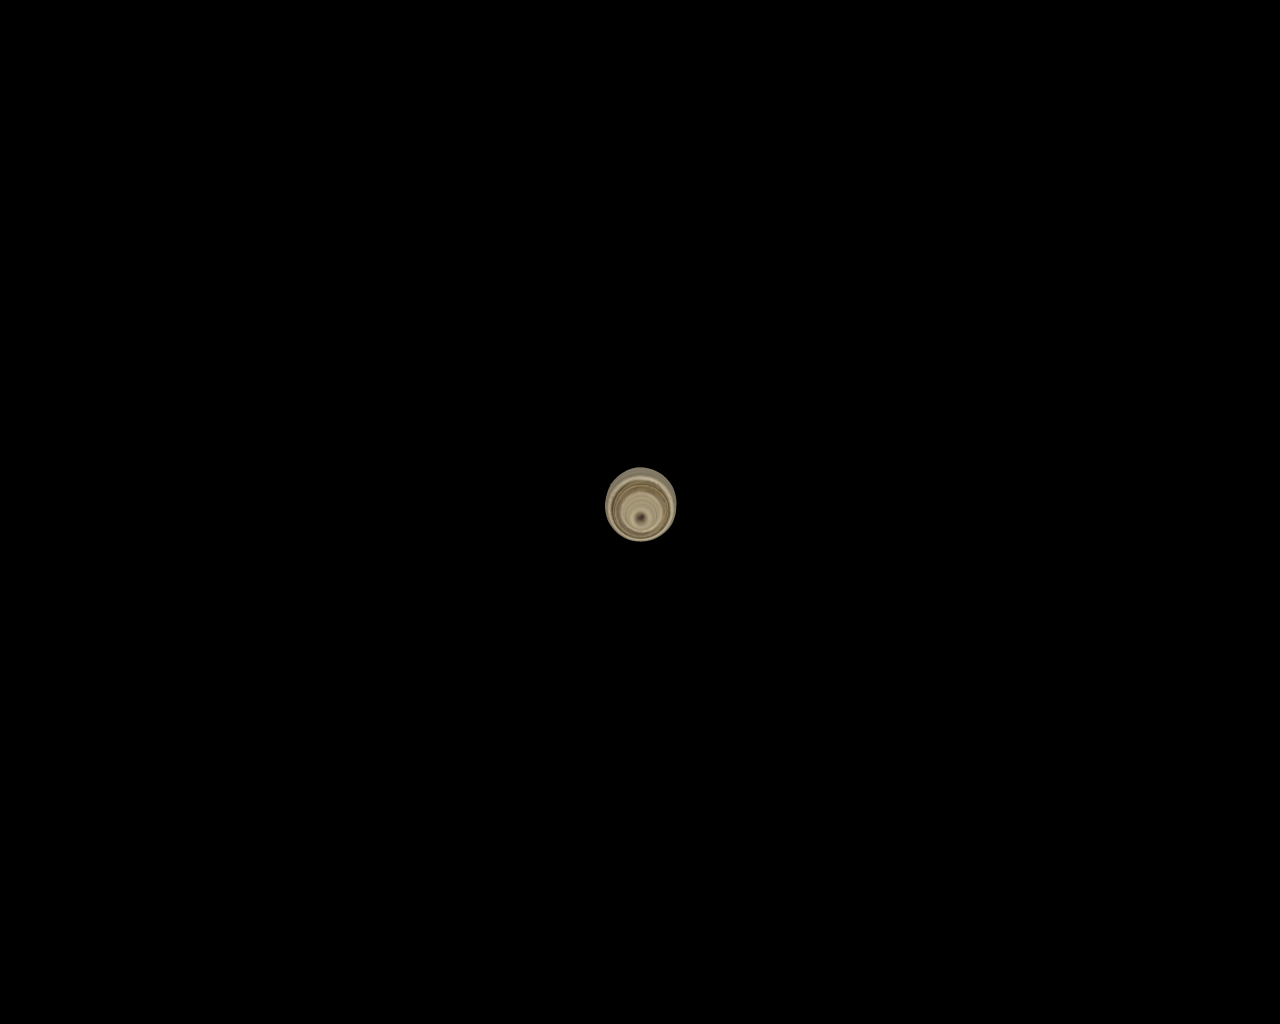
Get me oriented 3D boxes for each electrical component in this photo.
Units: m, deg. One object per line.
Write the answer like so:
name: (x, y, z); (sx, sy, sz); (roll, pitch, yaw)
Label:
electrical component: (0.001, -0.003, 0.650); (0.043, 0.043, 0.062); (0, 12, 0)
